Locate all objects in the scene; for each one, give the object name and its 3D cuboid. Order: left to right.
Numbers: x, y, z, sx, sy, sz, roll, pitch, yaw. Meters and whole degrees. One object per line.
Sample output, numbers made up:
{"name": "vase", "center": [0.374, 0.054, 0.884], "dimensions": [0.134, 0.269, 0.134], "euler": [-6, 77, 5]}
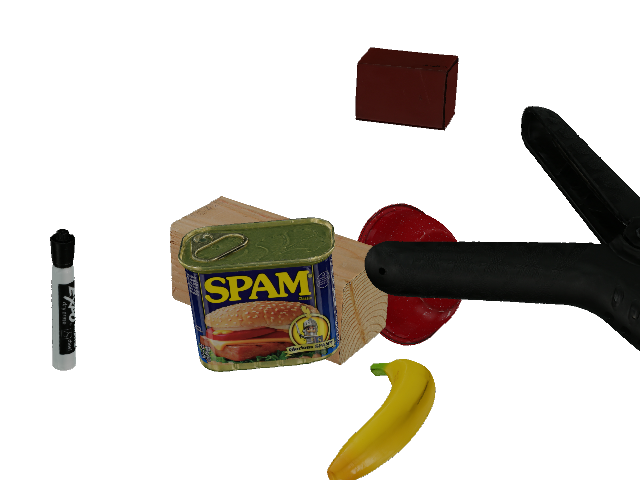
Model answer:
{"name": "marker", "center": [-0.203, 0.047, 0.842], "dimensions": [0.020, 0.121, 0.020], "euler": [5, 26, -3]}
{"name": "can of meat", "center": [-0.038, 0.037, 0.713], "dimensions": [0.102, 0.084, 0.057], "euler": [-5, 28, 1]}
{"name": "wood block", "center": [-0.043, 0.036, 1.068], "dimensions": [0.206, 0.091, 0.090], "euler": [19, 32, 28]}
{"name": "banana", "center": [0.059, 0.144, 0.891], "dimensions": [0.070, 0.037, 0.197], "euler": [-29, 8, 21]}
{"name": "foam brick", "center": [0.072, -0.128, 0.894], "dimensions": [0.078, 0.051, 0.053], "euler": [9, 26, 15]}
{"name": "bowl", "center": [0.113, 0.036, 1.190], "dimensions": [0.161, 0.162, 0.055], "euler": [0, -6, -42]}
{"name": "clamp", "center": [0.136, 0.014, 0.487], "dimensions": [0.210, 0.036, 0.164], "euler": [31, 49, 31]}
